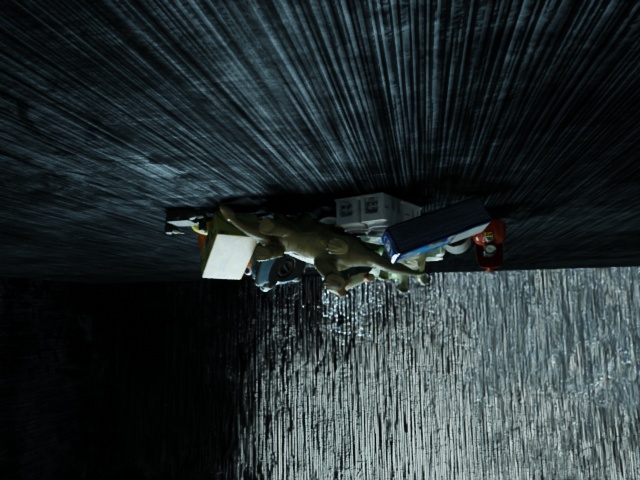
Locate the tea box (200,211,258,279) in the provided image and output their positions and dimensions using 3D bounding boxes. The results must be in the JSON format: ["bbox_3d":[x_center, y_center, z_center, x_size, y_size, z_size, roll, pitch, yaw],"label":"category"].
[{"bbox_3d":[-0.205,0.014,1.206,0.098,0.068,0.169,6,140,-24],"label":"tea box"}]

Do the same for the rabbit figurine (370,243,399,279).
[{"bbox_3d":[0.193,0.035,1.654,0.159,0.121,0.170,7,153,-8],"label":"rabbit figurine"}]

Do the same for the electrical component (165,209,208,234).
[{"bbox_3d":[-0.289,-0.038,1.159,0.102,0.045,0.078,-2,174,6],"label":"electrical component"}]

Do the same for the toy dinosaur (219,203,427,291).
[{"bbox_3d":[0.016,0.014,1.110,0.471,0.105,0.199,22,-163,-7],"label":"toy dinosaur"}]

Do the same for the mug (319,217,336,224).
[{"bbox_3d":[0.025,0.000,1.283,0.109,0.081,0.107,13,161,-13],"label":"mug"}]

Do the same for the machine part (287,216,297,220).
[{"bbox_3d":[-0.052,-0.018,1.276,0.039,0.084,0.138,37,178,26],"label":"machine part"}]

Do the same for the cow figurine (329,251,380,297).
[{"bbox_3d":[0.097,0.088,1.535,0.195,0.085,0.127,-26,-166,-24],"label":"cow figurine"}]

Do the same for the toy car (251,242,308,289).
[{"bbox_3d":[-0.100,0.040,1.229,0.103,0.109,0.161,36,-153,34],"label":"toy car"}]

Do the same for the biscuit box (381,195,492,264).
[{"bbox_3d":[0.222,-0.020,1.034,0.203,0.063,0.059,-19,160,-11],"label":"biscuit box"}]

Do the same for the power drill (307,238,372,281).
[{"bbox_3d":[0.043,0.051,1.447,0.232,0.086,0.207,-18,-171,-15],"label":"power drill"}]

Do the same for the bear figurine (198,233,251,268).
[{"bbox_3d":[-0.219,0.024,1.433,0.196,0.132,0.120,-13,175,-11],"label":"bear figurine"}]

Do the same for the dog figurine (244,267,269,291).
[{"bbox_3d":[-0.126,0.050,1.618,0.108,0.191,0.219,37,-152,10],"label":"dog figurine"}]

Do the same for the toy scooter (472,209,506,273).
[{"bbox_3d":[0.393,0.006,1.251,0.075,0.135,0.183,-2,171,17],"label":"toy scooter"}]

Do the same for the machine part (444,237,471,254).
[{"bbox_3d":[0.336,-0.012,1.331,0.079,0.079,0.243,-3,171,16],"label":"machine part"}]

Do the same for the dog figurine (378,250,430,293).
[{"bbox_3d":[0.224,0.018,1.433,0.121,0.190,0.173,-24,-141,-33],"label":"dog figurine"}]
